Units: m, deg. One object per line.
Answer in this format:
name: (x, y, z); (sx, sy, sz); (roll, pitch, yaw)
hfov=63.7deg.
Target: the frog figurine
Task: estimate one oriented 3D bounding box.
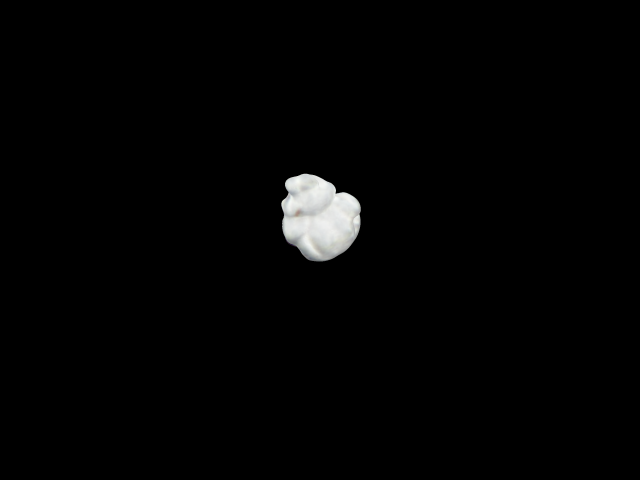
frog figurine: (0.003, -0.043, 0.850); (0.138, 0.125, 0.156); (-15, -30, -9)
